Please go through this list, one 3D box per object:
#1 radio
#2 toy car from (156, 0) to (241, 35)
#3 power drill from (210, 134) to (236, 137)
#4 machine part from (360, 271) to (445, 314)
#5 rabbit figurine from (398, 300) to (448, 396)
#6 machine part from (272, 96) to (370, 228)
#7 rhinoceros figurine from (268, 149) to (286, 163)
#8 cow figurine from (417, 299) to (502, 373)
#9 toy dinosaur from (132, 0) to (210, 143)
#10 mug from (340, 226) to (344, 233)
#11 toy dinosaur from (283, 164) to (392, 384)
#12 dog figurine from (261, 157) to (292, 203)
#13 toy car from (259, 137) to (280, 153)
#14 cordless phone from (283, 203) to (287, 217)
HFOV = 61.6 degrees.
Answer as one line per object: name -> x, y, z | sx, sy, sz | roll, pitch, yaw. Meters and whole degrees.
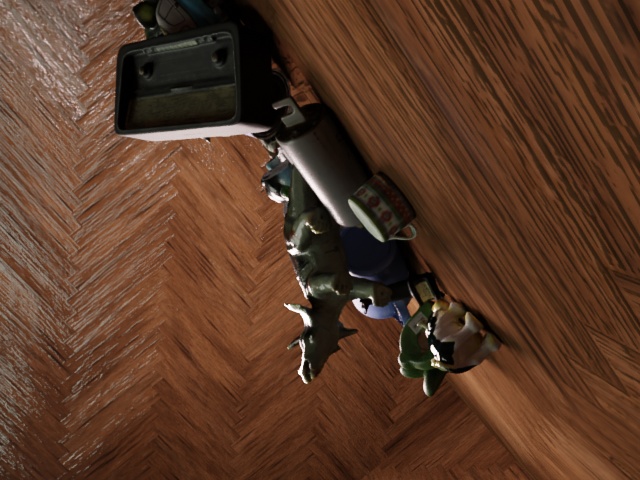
radio -> -0.173, -0.206, 0.723 | 0.073, 0.230, 0.131 | -2, -86, -61
toy car -> -0.182, -0.323, 0.787 | 0.162, 0.103, 0.109 | 53, -179, 28
power drill -> -0.200, -0.295, 0.957 | 0.232, 0.086, 0.207 | 14, -110, -85
machine part -> 0.133, 0.090, 0.907 | 0.084, 0.139, 0.039 | 48, -147, -45
rabbit figurine -> 0.232, 0.218, 1.023 | 0.170, 0.159, 0.121 | 30, -175, -46
machine part -> 0.015, -0.098, 0.732 | 0.243, 0.079, 0.079 | 53, 178, -37
rhinoceros figurine -> -0.092, -0.230, 1.242 | 0.190, 0.073, 0.112 | 50, -169, -38
cow figurine -> 0.198, 0.149, 0.828 | 0.068, 0.098, 0.167 | 45, 180, -9
toy dinosaur -> -0.274, -0.383, 0.987 | 0.199, 0.105, 0.470 | -94, -6, -53
mug -> -0.002, -0.003, 1.020 | 0.109, 0.107, 0.081 | 10, -146, -40
toy dinosaur -> -0.006, 0.018, 0.886 | 0.192, 0.131, 0.404 | -21, 78, 52
dog figurine -> -0.008, -0.087, 1.094 | 0.219, 0.108, 0.192 | 47, -159, -21
toy car -> -0.118, -0.256, 1.117 | 0.202, 0.073, 0.056 | 51, 175, 29
cordless phone -> -0.011, -0.100, 1.223 | 0.146, 0.184, 0.089 | 8, 166, -31
